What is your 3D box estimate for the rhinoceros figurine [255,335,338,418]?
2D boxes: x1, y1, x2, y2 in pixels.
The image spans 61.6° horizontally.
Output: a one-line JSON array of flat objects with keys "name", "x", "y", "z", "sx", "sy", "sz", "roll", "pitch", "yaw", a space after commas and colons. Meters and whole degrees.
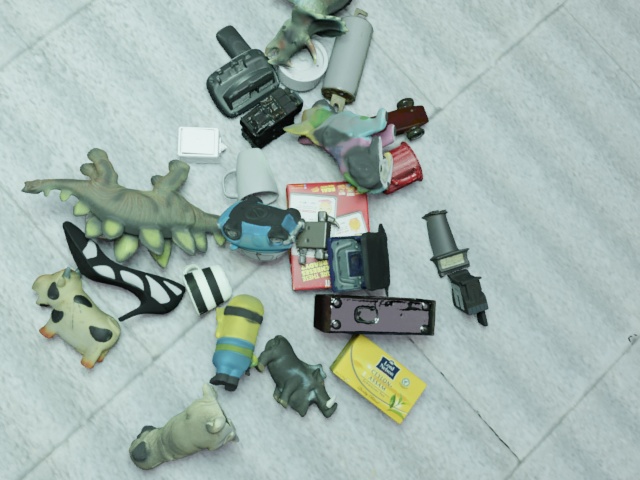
[{"name": "rhinoceros figurine", "x": -0.046, "y": 0.275, "z": 1.059, "sx": 0.112, "sy": 0.073, "sz": 0.190, "roll": -40, "pitch": 87, "yaw": -20}]

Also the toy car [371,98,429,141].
[{"name": "toy car", "x": 0.130, "y": -0.238, "z": 1.146, "sx": 0.202, "sy": 0.053, "sz": 0.089, "roll": -17, "pitch": 75, "yaw": -4}]

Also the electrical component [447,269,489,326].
[{"name": "electrical component", "x": 0.308, "y": 0.125, "z": 1.108, "sx": 0.048, "sy": 0.075, "sz": 0.119, "roll": -16, "pitch": 106, "yaw": -8}]

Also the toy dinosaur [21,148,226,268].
[{"name": "toy dinosaur", "x": -0.308, "y": -0.050, "z": 1.028, "sx": 0.471, "sy": 0.105, "sz": 0.198, "roll": 7, "pitch": 66, "yaw": -23}]

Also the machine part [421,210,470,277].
[{"name": "machine part", "x": 0.264, "y": 0.003, "z": 1.139, "sx": 0.084, "sy": 0.039, "sz": 0.139, "roll": -20, "pitch": 87, "yaw": 0}]

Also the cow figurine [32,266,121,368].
[{"name": "cow figurine", "x": -0.465, "y": 0.135, "z": 1.022, "sx": 0.195, "sy": 0.085, "sz": 0.127, "roll": 38, "pitch": 86, "yaw": 2}]

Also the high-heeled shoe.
[{"name": "high-heeled shoe", "x": -0.374, "y": 0.044, "z": 1.036, "sx": 0.145, "sy": 0.086, "sz": 0.248, "roll": -32, "pitch": 90, "yaw": -36}]

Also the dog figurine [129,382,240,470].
[{"name": "dog figurine", "x": -0.257, "y": 0.362, "z": 0.976, "sx": 0.190, "sy": 0.172, "sz": 0.121, "roll": -29, "pitch": 76, "yaw": -16}]

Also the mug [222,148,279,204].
[{"name": "mug", "x": -0.145, "y": -0.128, "z": 1.096, "sx": 0.110, "sy": 0.080, "sz": 0.107, "roll": -11, "pitch": 73, "yaw": 0}]

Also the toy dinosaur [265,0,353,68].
[{"name": "toy dinosaur", "x": 0.012, "y": -0.528, "z": 1.113, "sx": 0.192, "sy": 0.131, "sz": 0.405, "roll": 37, "pitch": 62, "yaw": -9}]

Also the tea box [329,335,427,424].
[{"name": "tea box", "x": 0.114, "y": 0.272, "z": 1.073, "sx": 0.170, "sy": 0.068, "sz": 0.098, "roll": 36, "pitch": 81, "yaw": 0}]

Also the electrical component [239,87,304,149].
[{"name": "electrical component", "x": -0.096, "y": -0.248, "z": 1.093, "sx": 0.134, "sy": 0.115, "sz": 0.058, "roll": -38, "pitch": 90, "yaw": -7}]

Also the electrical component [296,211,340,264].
[{"name": "electrical component", "x": -0.003, "y": -0.004, "z": 1.038, "sx": 0.078, "sy": 0.045, "sz": 0.102, "roll": -5, "pitch": 82, "yaw": 23}]

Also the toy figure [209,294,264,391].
[{"name": "toy figure", "x": -0.155, "y": 0.191, "z": 1.027, "sx": 0.089, "sy": 0.082, "sz": 0.180, "roll": -15, "pitch": 50, "yaw": 32}]

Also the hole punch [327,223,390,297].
[{"name": "hole punch", "x": 0.076, "y": 0.042, "z": 1.017, "sx": 0.092, "sy": 0.115, "sz": 0.142, "roll": -10, "pitch": 84, "yaw": 30}]

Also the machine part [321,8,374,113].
[{"name": "machine part", "x": 0.058, "y": -0.382, "z": 1.145, "sx": 0.079, "sy": 0.079, "sz": 0.243, "roll": 15, "pitch": 83, "yaw": -4}]

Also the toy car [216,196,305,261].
[{"name": "toy car", "x": -0.108, "y": -0.012, "z": 1.027, "sx": 0.162, "sy": 0.102, "sz": 0.109, "roll": 13, "pitch": 42, "yaw": 16}]

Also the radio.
[{"name": "radio", "x": 0.106, "y": 0.145, "z": 1.056, "sx": 0.230, "sy": 0.131, "sz": 0.073, "roll": 2, "pitch": 85, "yaw": -6}]

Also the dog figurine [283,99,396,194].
[{"name": "dog figurine", "x": 0.035, "y": -0.187, "z": 1.067, "sx": 0.219, "sy": 0.108, "sz": 0.191, "roll": 5, "pitch": 83, "yaw": 26}]

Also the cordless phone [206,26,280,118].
[{"name": "cordless phone", "x": -0.187, "y": -0.363, "z": 1.126, "sx": 0.146, "sy": 0.088, "sz": 0.184, "roll": -35, "pitch": 77, "yaw": -9}]
